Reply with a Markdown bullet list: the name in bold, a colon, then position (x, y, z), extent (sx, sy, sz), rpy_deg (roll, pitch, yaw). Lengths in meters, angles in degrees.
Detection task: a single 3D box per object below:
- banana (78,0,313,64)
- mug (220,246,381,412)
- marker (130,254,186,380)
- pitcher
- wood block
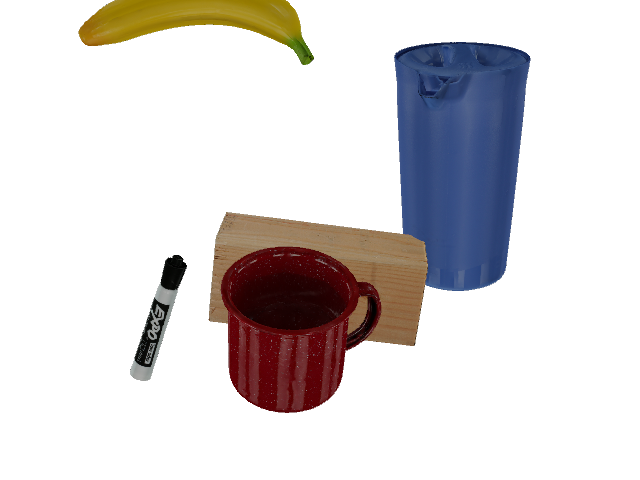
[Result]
- **banana**: position (-0.102, -0.190, 0.902), extent (0.198, 0.069, 0.037), rpy_deg (4, -33, 0)
- **mug**: position (-0.012, 0.061, 0.741), extent (0.117, 0.081, 0.093), rpy_deg (-14, 41, -23)
- **marker**: position (-0.139, 0.066, 0.917), extent (0.020, 0.121, 0.020), rpy_deg (18, 22, -8)
- **pitcher**: position (0.147, -0.080, 1.103), extent (0.149, 0.243, 0.145), rpy_deg (-8, 24, -15)
- **wood block**: position (-0.002, 0.038, 1.076), extent (0.206, 0.091, 0.090), rpy_deg (7, 20, 0)
